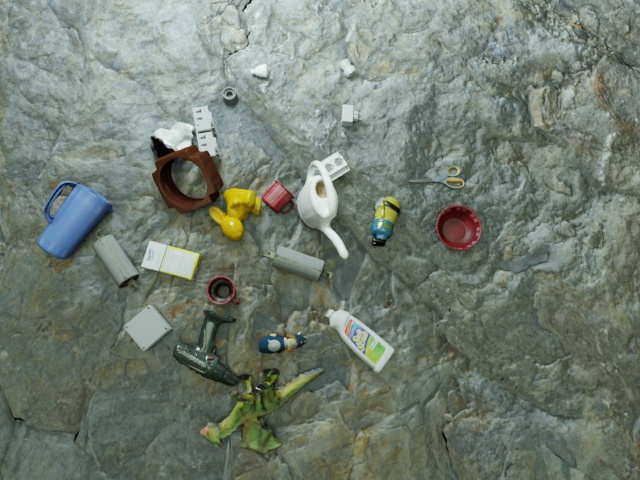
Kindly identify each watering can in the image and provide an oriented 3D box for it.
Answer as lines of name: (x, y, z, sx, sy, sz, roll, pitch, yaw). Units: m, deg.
watering can: (0.005, -0.086, 1.710, 0.104, 0.351, 0.221, -8, -12, -23)

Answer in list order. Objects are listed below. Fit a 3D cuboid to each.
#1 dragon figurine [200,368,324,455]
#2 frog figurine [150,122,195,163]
dragon figurine: (-0.171, 0.550, 1.630, 0.411, 0.241, 0.122, -4, 7, -19)
frog figurine: (-0.514, -0.351, 1.811, 0.137, 0.120, 0.163, 20, 42, 0)
